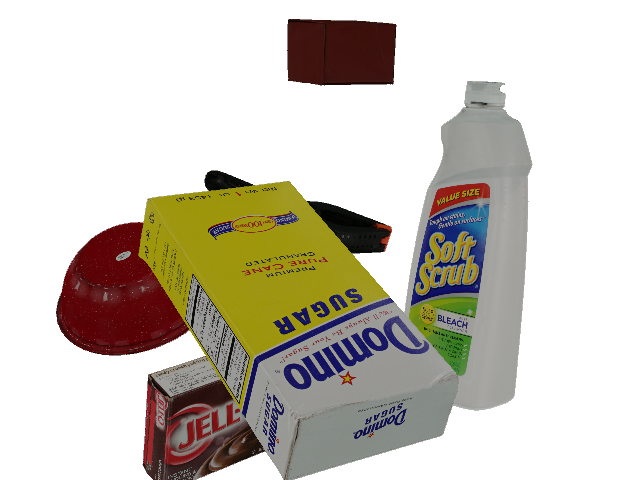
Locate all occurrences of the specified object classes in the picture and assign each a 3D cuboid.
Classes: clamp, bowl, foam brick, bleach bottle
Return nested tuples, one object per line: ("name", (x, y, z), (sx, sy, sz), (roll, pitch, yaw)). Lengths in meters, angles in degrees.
("clamp", (-0.021, -0.018, 1.144), (0.209, 0.036, 0.164), (14, 20, -12))
("bowl", (-0.180, 0.032, 1.011), (0.162, 0.055, 0.162), (-7, 41, 6))
("foam brick", (0.018, -0.157, 0.890), (0.078, 0.051, 0.053), (-7, 16, -36))
("bleach bottle", (0.115, 0.000, 0.845), (0.067, 0.251, 0.103), (-7, 15, -44))

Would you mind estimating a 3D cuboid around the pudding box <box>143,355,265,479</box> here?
("pudding box", (-0.078, 0.130, 0.811), (0.113, 0.090, 0.039), (-17, 40, -36))

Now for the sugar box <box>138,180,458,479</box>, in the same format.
("sugar box", (-0.017, 0.036, 0.545), (0.093, 0.048, 0.176), (-10, 38, -31))
